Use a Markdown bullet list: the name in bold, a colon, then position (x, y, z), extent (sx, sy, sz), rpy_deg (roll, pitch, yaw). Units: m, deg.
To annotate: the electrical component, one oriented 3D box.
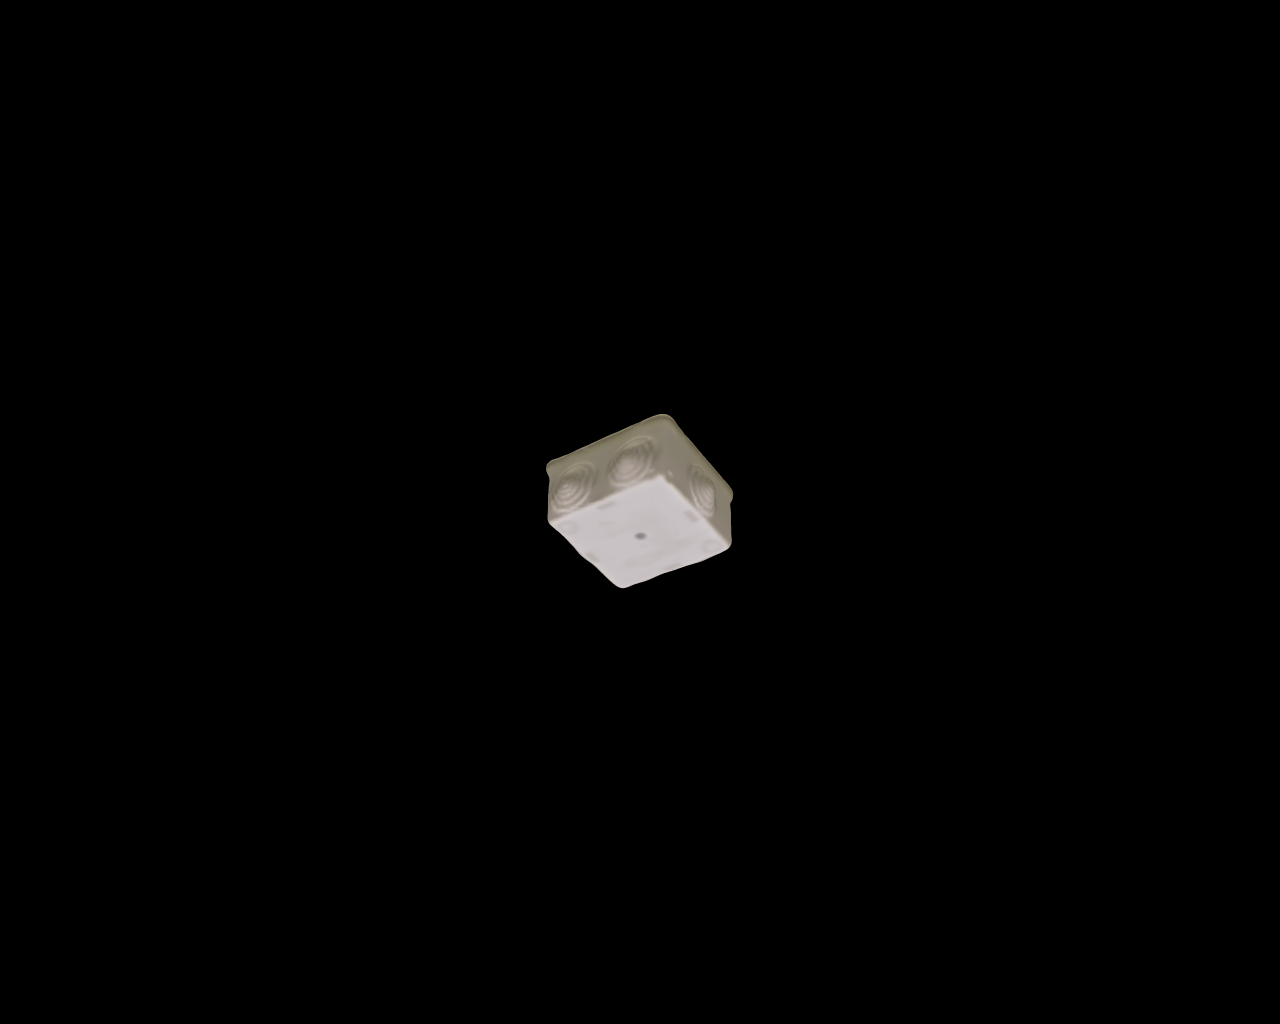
- **electrical component**: position (0.001, -0.003, 0.650), extent (0.099, 0.048, 0.099), rpy_deg (-22, -45, 24)
